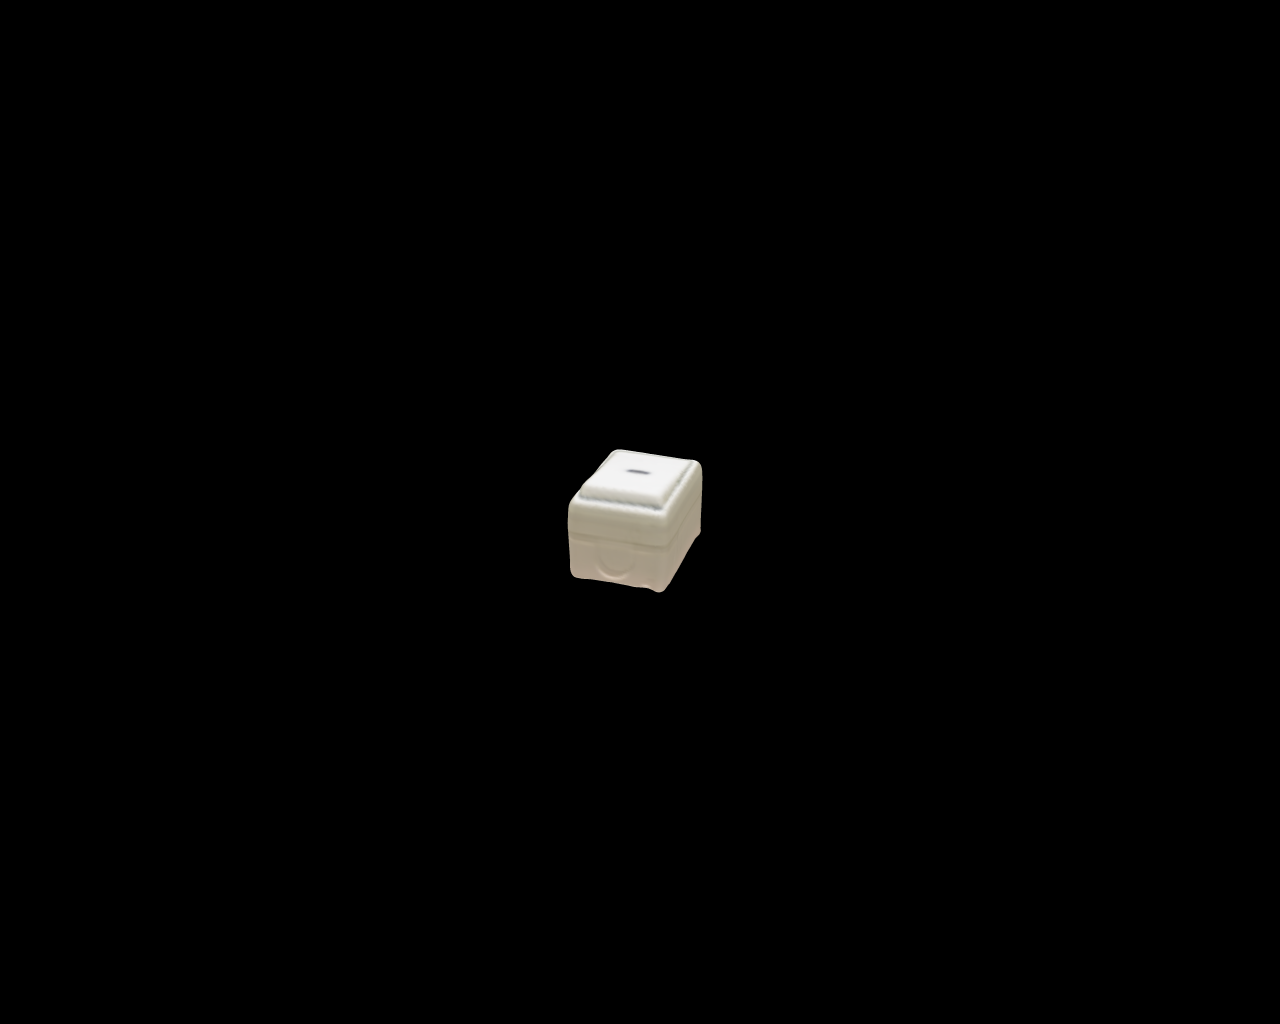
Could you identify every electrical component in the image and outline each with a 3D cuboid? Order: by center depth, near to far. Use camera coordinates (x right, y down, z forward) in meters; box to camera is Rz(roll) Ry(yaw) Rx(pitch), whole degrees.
[{"bbox_3d":[0.001,-0.003,0.650,0.062,0.061,0.096,9,30,17],"label":"electrical component"}]
